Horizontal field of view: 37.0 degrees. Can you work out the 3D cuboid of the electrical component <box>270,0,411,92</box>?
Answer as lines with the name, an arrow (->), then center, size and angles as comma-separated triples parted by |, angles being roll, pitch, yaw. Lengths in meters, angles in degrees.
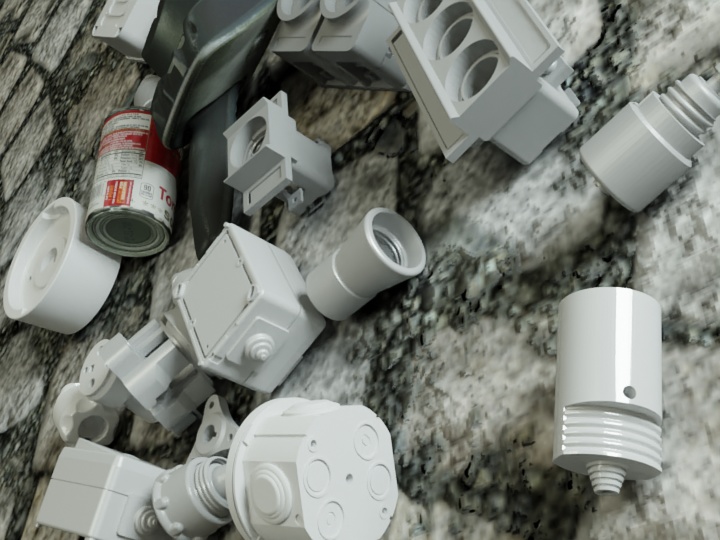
electrical component -> 0.019, -0.217, 0.717 | 0.105, 0.060, 0.186 | 16, 80, 54

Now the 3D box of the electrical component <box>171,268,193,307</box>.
electrical component -> -0.115, 0.014, 0.749 | 0.061, 0.035, 0.035 | 24, 87, 56

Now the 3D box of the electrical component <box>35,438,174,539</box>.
electrical component -> -0.150, 0.145, 0.680 | 0.096, 0.062, 0.061 | -5, 63, 49

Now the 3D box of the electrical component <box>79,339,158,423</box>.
electrical component -> -0.159, 0.076, 0.742 | 0.045, 0.055, 0.045 | -30, 46, 36

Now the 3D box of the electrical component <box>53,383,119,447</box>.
electrical component -> -0.205, 0.103, 0.792 | 0.043, 0.043, 0.062 | -59, 35, 3

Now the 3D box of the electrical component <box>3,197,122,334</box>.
electrical component -> -0.239, 0.001, 0.888 | 0.108, 0.060, 0.108 | -30, 46, 36

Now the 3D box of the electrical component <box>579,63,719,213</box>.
electrical component -> 0.135, -0.061, 0.484 | 0.078, 0.040, 0.040 | -44, 39, 22

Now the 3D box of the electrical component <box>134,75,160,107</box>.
electrical component -> -0.174, -0.146, 0.925 | 0.040, 0.040, 0.078 | -49, 37, 17

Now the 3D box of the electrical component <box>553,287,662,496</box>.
electrical component -> 0.103, 0.053, 0.445 | 0.043, 0.043, 0.081 | -20, 52, 43

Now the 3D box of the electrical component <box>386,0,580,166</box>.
electrical component -> 0.067, -0.115, 0.586 | 0.079, 0.063, 0.121 | -45, 39, 22

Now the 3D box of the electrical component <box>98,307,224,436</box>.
electrical component -> -0.121, 0.061, 0.695 | 0.057, 0.078, 0.058 | -41, 35, -7

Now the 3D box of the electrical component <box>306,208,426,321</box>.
electrical component -> 0.000, 0.000, 0.611 | 0.065, 0.044, 0.044 | -39, 41, 36

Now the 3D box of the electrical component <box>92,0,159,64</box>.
electrical component -> -0.190, -0.251, 1.001 | 0.078, 0.057, 0.113 | 21, 83, 54

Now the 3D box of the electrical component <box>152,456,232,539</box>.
electrical component -> -0.087, 0.129, 0.629 | 0.062, 0.048, 0.048 | -32, 44, 24

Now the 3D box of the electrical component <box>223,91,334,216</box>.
electrical component -> -0.052, -0.071, 0.703 | 0.042, 0.064, 0.081 | -35, 44, 31

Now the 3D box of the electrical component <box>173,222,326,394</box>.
electrical component -> -0.064, 0.028, 0.652 | 0.061, 0.061, 0.096 | -51, 37, 15

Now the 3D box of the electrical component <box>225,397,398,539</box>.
electrical component -> -0.023, 0.103, 0.536 | 0.051, 0.080, 0.080 | -8, 60, 43
